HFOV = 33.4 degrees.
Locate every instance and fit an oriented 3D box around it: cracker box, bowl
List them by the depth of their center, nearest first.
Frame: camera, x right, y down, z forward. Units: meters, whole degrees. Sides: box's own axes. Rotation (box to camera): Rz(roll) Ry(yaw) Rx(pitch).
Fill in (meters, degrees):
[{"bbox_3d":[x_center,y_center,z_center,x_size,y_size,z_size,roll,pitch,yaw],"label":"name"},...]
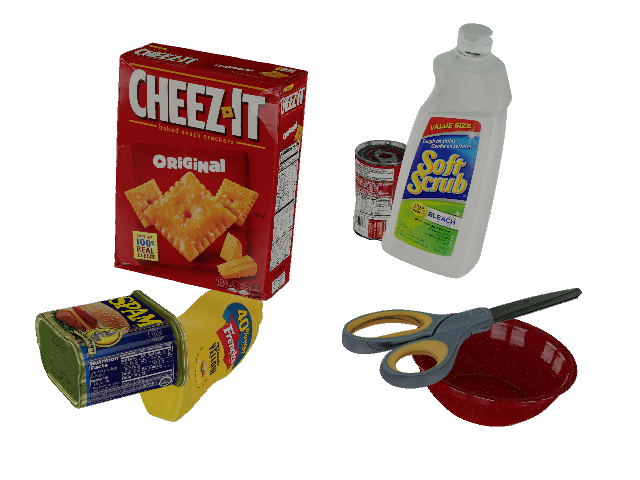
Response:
[{"bbox_3d":[-0.107,-0.063,1.001,0.164,0.214,0.072,13,24,16],"label":"cracker box"},{"bbox_3d":[0.164,0.132,1.036,0.162,0.055,0.162,4,26,-2],"label":"bowl"}]

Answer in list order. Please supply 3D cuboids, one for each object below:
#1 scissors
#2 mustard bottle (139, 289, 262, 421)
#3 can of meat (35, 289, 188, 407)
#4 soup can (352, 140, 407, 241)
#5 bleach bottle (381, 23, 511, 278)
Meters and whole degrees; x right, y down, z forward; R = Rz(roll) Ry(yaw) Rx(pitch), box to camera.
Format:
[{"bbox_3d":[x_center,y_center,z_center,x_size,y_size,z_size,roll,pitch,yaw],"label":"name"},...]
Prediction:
[{"bbox_3d":[0.118,0.072,0.803,0.201,0.016,0.096,-5,31,-8],"label":"scissors"},{"bbox_3d":[-0.115,0.103,1.112,0.058,0.096,0.191,11,25,24],"label":"mustard bottle"},{"bbox_3d":[-0.160,0.081,0.809,0.083,0.057,0.102,-11,21,-30],"label":"can of meat"},{"bbox_3d":[0.072,-0.058,1.254,0.068,0.102,0.068,1,28,-1],"label":"soup can"},{"bbox_3d":[0.122,-0.088,1.016,0.103,0.251,0.068,23,40,23],"label":"bleach bottle"}]
